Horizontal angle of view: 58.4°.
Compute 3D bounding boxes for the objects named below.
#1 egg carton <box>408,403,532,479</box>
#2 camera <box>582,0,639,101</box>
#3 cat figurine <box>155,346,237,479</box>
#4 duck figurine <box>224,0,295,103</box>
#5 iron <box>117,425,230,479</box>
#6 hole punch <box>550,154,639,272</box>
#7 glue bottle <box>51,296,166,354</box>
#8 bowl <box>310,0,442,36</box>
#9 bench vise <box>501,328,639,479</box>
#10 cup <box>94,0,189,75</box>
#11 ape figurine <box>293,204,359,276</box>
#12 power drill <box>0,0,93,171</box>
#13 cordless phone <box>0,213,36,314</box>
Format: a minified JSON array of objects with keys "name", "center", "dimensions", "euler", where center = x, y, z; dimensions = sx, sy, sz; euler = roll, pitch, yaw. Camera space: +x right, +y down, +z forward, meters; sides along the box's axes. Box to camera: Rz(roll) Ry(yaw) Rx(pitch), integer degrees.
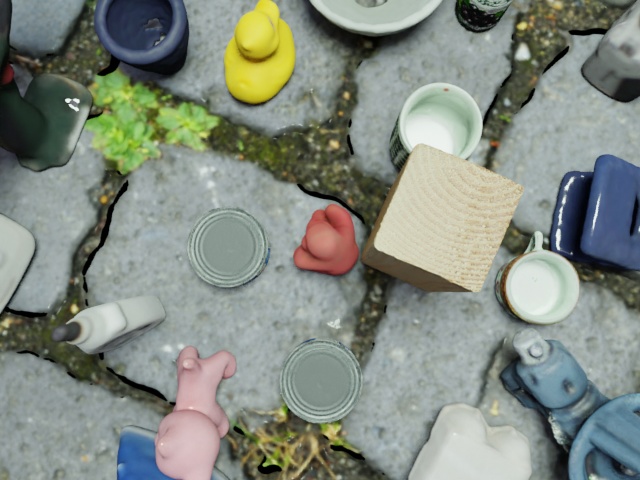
[{"name":"egg carton","center":[0.143,0.246,0.576],"dimensions":[0.107,0.150,0.069],"euler":[27,-4,3]},{"name":"camera","center":[0.379,-0.205,0.594],"dimensions":[0.137,0.143,0.101],"euler":[41,-3,4]},{"name":"cat figurine","center":[-0.126,0.174,0.561],"dimensions":[0.067,0.128,0.118],"euler":[3,-5,1]},{"name":"duck figurine","center":[-0.067,-0.203,0.606],"dimensions":[0.077,0.105,0.086],"euler":[21,-4,3]},{"name":"iron","center":[-0.130,0.295,0.539],"dimensions":[0.118,0.258,0.141],"euler":[-40,-4,-2]},{"name":"hole punch","center":[0.304,-0.027,0.585],"dimensions":[0.101,0.109,0.091],"euler":[12,-4,2]},{"name":"glue bottle","center":[-0.206,0.081,0.541],"dimensions":[0.078,0.037,0.173],"euler":[-29,-5,-1]},{"name":"bowl","center":[0.059,-0.290,0.617],"dimensions":[0.167,0.167,0.075],"euler":[0,-5,1]},{"name":"bench vise","center":[0.250,0.177,0.505],"dimensions":[0.207,0.121,0.220],"euler":[31,-3,3]},{"name":"cup","center":[-0.171,-0.227,0.605],"dimensions":[0.091,0.118,0.095],"euler":[23,-4,3]},{"name":"ape figurine","center":[0.005,0.002,0.586],"dimensions":[0.078,0.076,0.092],"euler":[-34,-4,-2]},{"name":"power drill","center":[-0.302,-0.148,0.543],"dimensions":[0.075,0.230,0.208],"euler":[19,-4,3]},{"name":"cordless phone","center":[-0.373,0.029,0.541],"dimensions":[0.094,0.148,0.185],"euler":[27,-4,3]}]
